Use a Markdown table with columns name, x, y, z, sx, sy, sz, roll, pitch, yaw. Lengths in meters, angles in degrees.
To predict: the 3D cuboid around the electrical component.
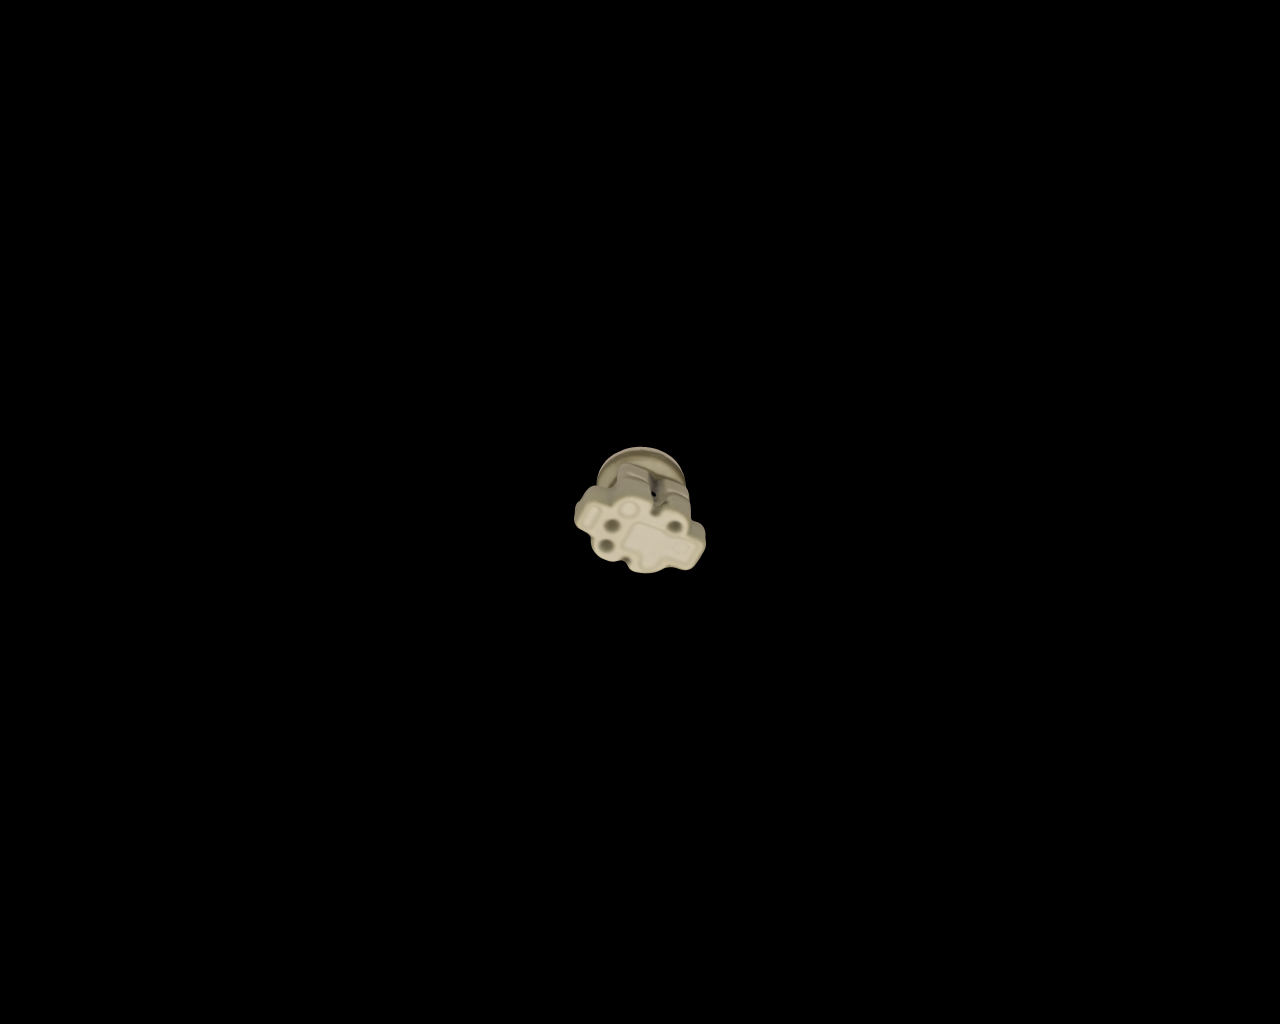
| name | x | y | z | sx | sy | sz | roll | pitch | yaw |
| --- | --- | --- | --- | --- | --- | --- | --- | --- | --- |
| electrical component | 0.001 | -0.003 | 0.650 | 0.078 | 0.058 | 0.057 | 21 | 35 | -15 |
